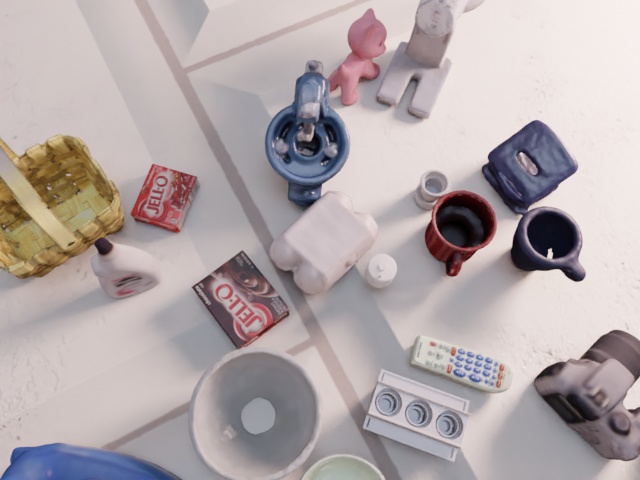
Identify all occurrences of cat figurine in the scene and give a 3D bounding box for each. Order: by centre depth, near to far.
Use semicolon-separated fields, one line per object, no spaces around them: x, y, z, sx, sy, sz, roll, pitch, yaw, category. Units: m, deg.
0.062;-0.300;0.913;0.067;0.118;0.128;33;72;10;cat figurine

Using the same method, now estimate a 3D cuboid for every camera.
0.387;0.194;0.756;0.137;0.101;0.143;-40;76;-15;camera

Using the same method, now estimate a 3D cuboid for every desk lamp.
0.181;-0.333;0.879;0.118;0.213;0.203;22;70;6;desk lamp

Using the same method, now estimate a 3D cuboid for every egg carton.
0.008;0.003;0.825;0.107;0.069;0.150;41;73;12;egg carton

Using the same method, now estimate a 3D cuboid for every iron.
-0.260;0.306;0.665;0.258;0.141;0.118;6;70;0;iron

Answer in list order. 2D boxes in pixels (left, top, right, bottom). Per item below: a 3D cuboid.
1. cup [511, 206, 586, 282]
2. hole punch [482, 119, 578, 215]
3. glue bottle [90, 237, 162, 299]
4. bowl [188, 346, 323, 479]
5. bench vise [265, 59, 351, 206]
0.322;0.019;0.820;0.092;0.095;0.117;-33;74;-13;cup
0.316;-0.109;0.869;0.101;0.091;0.108;-31;74;-13;hole punch
-0.262;0.032;0.748;0.078;0.173;0.037;-23;72;-10;glue bottle
-0.080;0.225;0.738;0.167;0.075;0.167;1;70;-2;bowl
-0.026;-0.177;0.810;0.121;0.220;0.207;-13;71;-7;bench vise
